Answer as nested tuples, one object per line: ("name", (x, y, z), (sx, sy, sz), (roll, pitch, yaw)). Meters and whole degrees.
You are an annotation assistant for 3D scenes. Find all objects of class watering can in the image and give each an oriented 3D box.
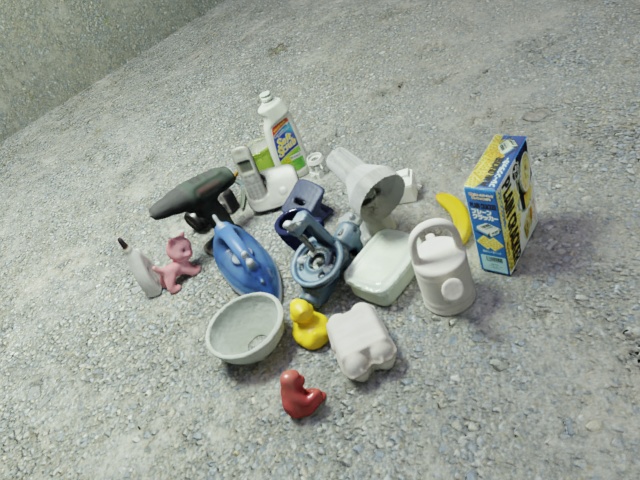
("watering can", (0.221, 0.044, 1.031), (0.101, 0.194, 0.172), (-33, 39, -10))

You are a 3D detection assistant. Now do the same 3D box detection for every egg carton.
("egg carton", (0.073, 0.184, 1.047), (0.107, 0.070, 0.150), (-26, 39, -2))

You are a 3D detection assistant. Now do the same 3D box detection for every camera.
("camera", (-0.317, -0.100, 1.552), (0.142, 0.101, 0.137), (14, 52, 38))

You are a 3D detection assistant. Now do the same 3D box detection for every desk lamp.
("desk lamp", (0.096, -0.091, 1.235), (0.118, 0.214, 0.202), (-35, 40, -13))

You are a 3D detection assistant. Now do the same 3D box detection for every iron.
("iron", (-0.169, 0.041, 1.280), (0.119, 0.142, 0.257), (-35, 40, -12))

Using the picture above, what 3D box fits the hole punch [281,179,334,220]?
("hole punch", (-0.036, -0.083, 1.394), (0.101, 0.091, 0.108), (-42, 42, -21))

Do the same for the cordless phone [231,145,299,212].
("cordless phone", (-0.139, -0.170, 1.471), (0.147, 0.185, 0.094), (-18, 39, 8))

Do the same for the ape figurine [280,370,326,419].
("ape figurine", (-0.040, 0.262, 1.000), (0.076, 0.092, 0.077), (-36, 40, -15))

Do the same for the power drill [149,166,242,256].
("power drill", (-0.284, -0.064, 1.406), (0.075, 0.209, 0.230), (20, 56, 41))

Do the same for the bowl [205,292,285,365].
("bowl", (-0.139, 0.190, 1.147), (0.167, 0.075, 0.167), (-14, 40, 12))

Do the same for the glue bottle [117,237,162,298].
("glue bottle", (-0.435, 0.057, 1.374), (0.037, 0.173, 0.078), (-21, 39, 5))

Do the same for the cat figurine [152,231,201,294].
("cat figurine", (-0.352, 0.045, 1.389), (0.067, 0.118, 0.128), (19, 55, 41))

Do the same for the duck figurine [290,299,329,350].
("duck figurine", (-0.027, 0.156, 1.118), (0.077, 0.086, 0.104), (-31, 39, -8))

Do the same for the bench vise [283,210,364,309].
("bench vise", (0.000, 0.004, 1.171), (0.121, 0.220, 0.207), (1, 45, 29))

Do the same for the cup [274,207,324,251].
("cup", (-0.035, -0.014, 1.311), (0.117, 0.095, 0.092), (-4, 43, 24))
